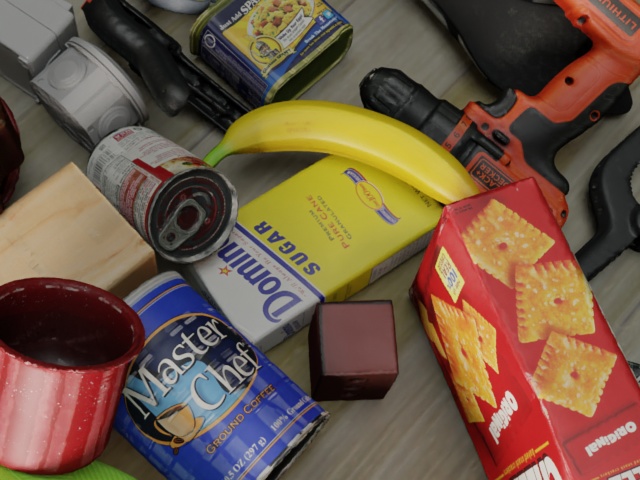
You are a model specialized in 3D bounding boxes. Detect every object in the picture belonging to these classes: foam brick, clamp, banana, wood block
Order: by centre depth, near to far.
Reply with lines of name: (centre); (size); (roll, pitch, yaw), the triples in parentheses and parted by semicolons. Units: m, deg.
wood block: (-0.214, 0.056, 0.704); (0.206, 0.091, 0.090); (-40, 76, -19)
foam brick: (0.021, 0.077, 0.727); (0.053, 0.078, 0.051); (-2, 69, -5)
banana: (0.018, -0.065, 0.760); (0.198, 0.037, 0.069); (8, 75, 6)
clamp: (-0.115, -0.132, 0.803); (0.039, 0.120, 0.172); (-45, 59, 8)
clamp: (0.254, 0.001, 0.803); (0.164, 0.036, 0.210); (21, 67, 3)

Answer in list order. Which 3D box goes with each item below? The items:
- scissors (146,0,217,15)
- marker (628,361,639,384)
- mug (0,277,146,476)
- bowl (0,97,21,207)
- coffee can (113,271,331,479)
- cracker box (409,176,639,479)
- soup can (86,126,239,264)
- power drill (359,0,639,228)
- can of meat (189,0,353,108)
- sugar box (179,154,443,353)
scissors: (-0.159, -0.213, 0.835); (0.201, 0.016, 0.096); (14, 30, 0)
marker: (0.243, 0.102, 0.770); (0.121, 0.020, 0.020); (16, 67, 1)
mug: (-0.166, 0.076, 0.613); (0.117, 0.082, 0.093); (18, 26, 0)
bowl: (-0.290, -0.047, 0.757); (0.162, 0.055, 0.162); (2, 68, -5)
coffee can: (-0.078, 0.104, 0.692); (0.140, 0.103, 0.102); (41, 70, 11)
cracker box: (0.134, 0.091, 0.685); (0.072, 0.164, 0.214); (-18, 71, -11)
soup can: (-0.111, -0.034, 0.739); (0.068, 0.068, 0.102); (-37, 40, -18)
power drill: (0.147, -0.115, 0.784); (0.184, 0.057, 0.188); (39, 100, -4)
can of meat: (-0.036, -0.156, 0.827); (0.084, 0.057, 0.102); (43, 70, 10)
sugar box: (-0.005, 0.001, 0.771); (0.176, 0.048, 0.093); (-32, 71, -19)
